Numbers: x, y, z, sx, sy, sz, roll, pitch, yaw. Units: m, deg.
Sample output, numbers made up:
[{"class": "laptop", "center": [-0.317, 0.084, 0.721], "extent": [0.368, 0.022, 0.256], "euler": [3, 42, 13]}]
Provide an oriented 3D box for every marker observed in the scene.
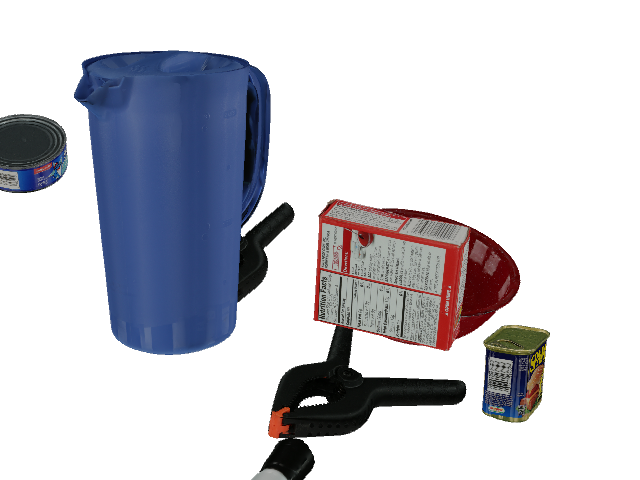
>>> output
[{"class": "marker", "center": [-0.032, 0.113, 0.416], "extent": [0.020, 0.020, 0.121], "euler": [0, 21, 24]}]

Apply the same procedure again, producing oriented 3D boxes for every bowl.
[{"class": "bowl", "center": [0.076, 0.036, 0.859], "extent": [0.162, 0.055, 0.162], "euler": [7, 29, -4]}]

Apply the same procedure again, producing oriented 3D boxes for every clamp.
[{"class": "clamp", "center": [-0.085, 0.009, 1.186], "extent": [0.120, 0.039, 0.171], "euler": [-10, 41, 2]}, {"class": "clamp", "center": [0.034, 0.147, 1.046], "extent": [0.165, 0.036, 0.209], "euler": [25, 31, 27]}]

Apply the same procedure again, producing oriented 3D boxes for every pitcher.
[{"class": "pitcher", "center": [-0.117, -0.036, 0.895], "extent": [0.149, 0.243, 0.145], "euler": [0, 18, -2]}]

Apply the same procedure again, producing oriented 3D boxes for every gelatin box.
[{"class": "gelatin box", "center": [0.042, 0.020, 0.640], "extent": [0.089, 0.073, 0.030], "euler": [12, 30, 18]}]

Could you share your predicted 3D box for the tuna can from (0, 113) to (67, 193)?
[{"class": "tuna can", "center": [-0.288, -0.084, 1.030], "extent": [0.086, 0.034, 0.086], "euler": [3, 42, -3]}]

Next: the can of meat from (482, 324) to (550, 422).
[{"class": "can of meat", "center": [0.218, 0.148, 1.195], "extent": [0.058, 0.084, 0.102], "euler": [8, 12, 25]}]
